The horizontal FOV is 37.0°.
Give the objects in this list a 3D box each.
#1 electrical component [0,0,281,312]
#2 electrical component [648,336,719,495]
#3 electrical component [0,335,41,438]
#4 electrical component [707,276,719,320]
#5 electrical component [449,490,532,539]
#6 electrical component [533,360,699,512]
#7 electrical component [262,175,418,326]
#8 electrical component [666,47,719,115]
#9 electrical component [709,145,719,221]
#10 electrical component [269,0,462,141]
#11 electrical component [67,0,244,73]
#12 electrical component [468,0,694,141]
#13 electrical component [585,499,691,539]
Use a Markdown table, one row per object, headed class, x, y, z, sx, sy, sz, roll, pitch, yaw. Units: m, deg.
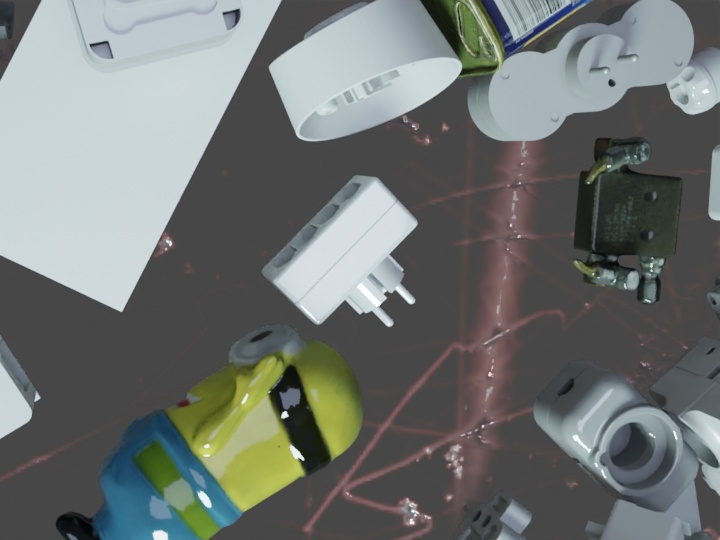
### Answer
| class | x | y | z | sx | sy | sz | roll | pitch | yaw |
| --- | --- | --- | --- | --- | --- | --- | --- | --- | --- |
| electrical component | -0.135 | -0.087 | 0.579 | 0.105 | 0.060 | 0.186 | 27 | 89 | -15 |
| electrical component | 0.262 | 0.125 | 0.689 | 0.062 | 0.089 | 0.150 | -41 | 104 | -7 |
| electrical component | -0.280 | 0.079 | 0.562 | 0.186 | 0.060 | 0.105 | -31 | 103 | -9 |
| electrical component | 0.281 | 0.031 | 0.671 | 0.057 | 0.113 | 0.078 | -36 | 103 | -11 |
| electrical component | 0.088 | 0.187 | 0.670 | 0.057 | 0.058 | 0.078 | 39 | 86 | -12 |
| electrical component | 0.163 | 0.107 | 0.677 | 0.095 | 0.059 | 0.053 | 45 | 85 | -15 |
| electrical component | 0.000 | 0.000 | 0.630 | 0.083 | 0.047 | 0.075 | -46 | 105 | -5 |
| electrical component | 0.227 | -0.126 | 0.680 | 0.061 | 0.035 | 0.035 | -31 | 103 | -11 |
| electrical component | 0.275 | -0.055 | 0.689 | 0.089 | 0.056 | 0.050 | 0 | 96 | -14 |
| electrical component | 0.002 | -0.110 | 0.595 | 0.099 | 0.099 | 0.064 | -30 | 96 | -9 |
| electrical component | -0.108 | -0.158 | 0.515 | 0.078 | 0.057 | 0.113 | -17 | 100 | -12 |
| electrical component | 0.138 | -0.120 | 0.637 | 0.138 | 0.074 | 0.052 | -25 | 102 | -10 |
| electrical component | 0.175 | 0.199 | 0.663 | 0.063 | 0.079 | 0.121 | -57 | 143 | -29 |
